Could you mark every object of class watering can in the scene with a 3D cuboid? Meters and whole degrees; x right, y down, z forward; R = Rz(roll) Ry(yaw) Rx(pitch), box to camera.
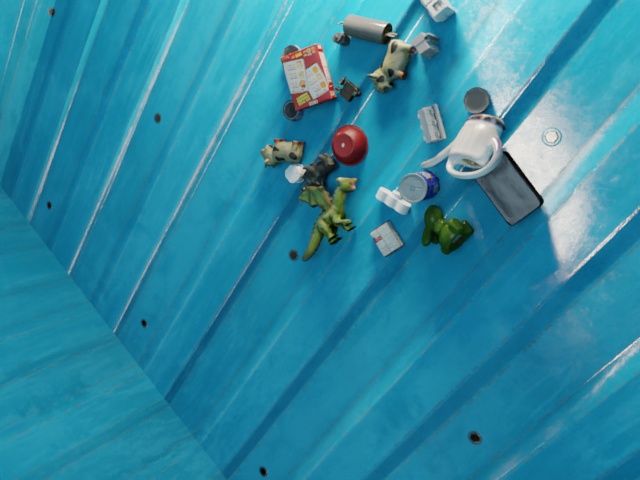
[{"bbox_3d":[0.479,-0.310,1.710,0.103,0.350,0.225,29,88,-29],"label":"watering can"}]

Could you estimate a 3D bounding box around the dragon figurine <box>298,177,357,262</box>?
[{"bbox_3d":[0.006,-0.103,2.047,0.405,0.123,0.244,-37,79,29],"label":"dragon figurine"}]
